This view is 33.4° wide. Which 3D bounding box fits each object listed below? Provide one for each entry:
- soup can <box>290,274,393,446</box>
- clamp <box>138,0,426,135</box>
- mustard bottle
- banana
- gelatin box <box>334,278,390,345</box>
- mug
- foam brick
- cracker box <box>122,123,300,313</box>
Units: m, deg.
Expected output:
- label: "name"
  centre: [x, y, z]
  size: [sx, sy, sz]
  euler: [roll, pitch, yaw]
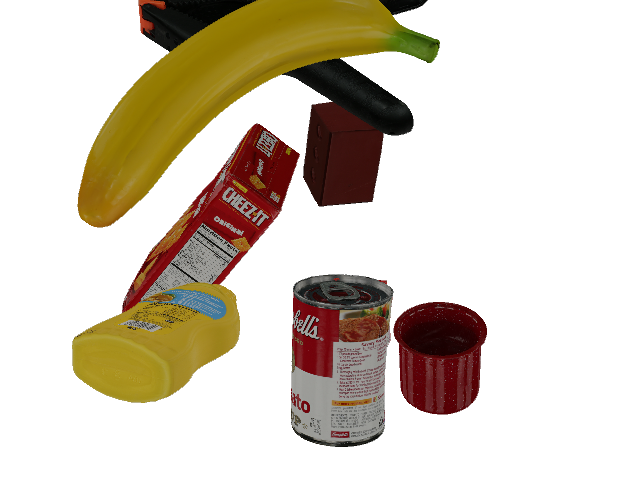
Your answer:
- label: "soup can"
  centre: [0.014, 0.081, 0.733]
  size: [0.068, 0.102, 0.068]
  euler: [2, 16, -1]
- label: "clamp"
  centre: [-0.024, -0.138, 0.744]
  size: [0.210, 0.164, 0.036]
  euler: [3, -43, -1]
- label: "mustard bottle"
  centre: [-0.125, 0.079, 0.935]
  size: [0.096, 0.058, 0.191]
  euler: [9, 18, 22]
- label: "banana"
  centre: [-0.039, -0.077, 0.513]
  size: [0.197, 0.070, 0.037]
  euler: [-30, -34, -16]
- label: "gelatin box"
  centre: [0.047, 0.091, 1.322]
  size: [0.073, 0.089, 0.030]
  euler: [5, 28, 19]
- label: "mug"
  centre: [0.129, 0.116, 1.094]
  size: [0.093, 0.081, 0.117]
  euler: [19, 39, 31]
- label: "foam brick"
  centre: [0.019, -0.077, 0.937]
  size: [0.051, 0.078, 0.053]
  euler: [-4, 36, -17]
- label: "cracker box"
  centre: [-0.120, -0.010, 1.172]
  size: [0.072, 0.214, 0.164]
  euler: [36, 24, -11]
